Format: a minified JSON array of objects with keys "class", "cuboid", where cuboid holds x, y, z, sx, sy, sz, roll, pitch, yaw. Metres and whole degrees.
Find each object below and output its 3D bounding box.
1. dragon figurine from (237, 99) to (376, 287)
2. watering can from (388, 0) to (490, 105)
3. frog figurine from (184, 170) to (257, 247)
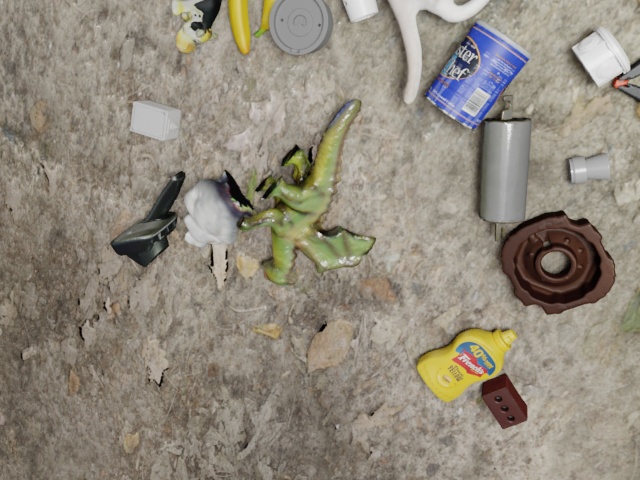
[{"class":"dragon figurine","cuboid":[0.003,-0.050,0.986,0.241,0.125,0.405,42,117,-15]},{"class":"watering can","cuboid":[0.156,-0.409,0.803,0.225,0.105,0.344,34,104,8]},{"class":"frog figurine","cuboid":[-0.223,-0.045,1.037,0.158,0.125,0.136,-36,112,13]}]
